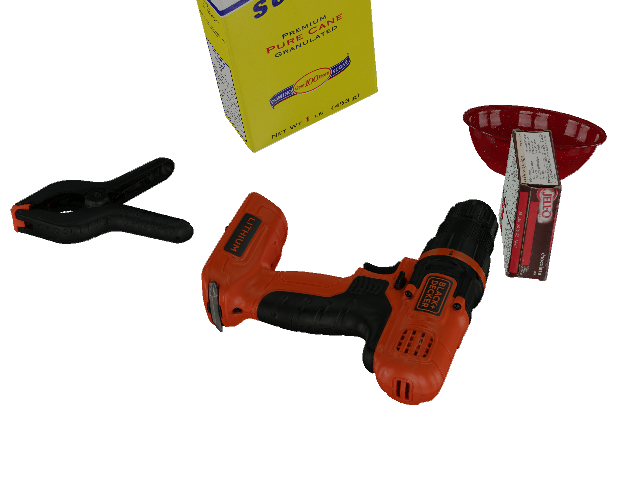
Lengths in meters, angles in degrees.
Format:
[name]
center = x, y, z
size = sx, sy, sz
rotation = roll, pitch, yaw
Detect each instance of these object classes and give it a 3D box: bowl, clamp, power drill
[bowl]
center = 0.238, -0.107, 1.212
size = 0.162, 0.055, 0.162
rotation = 5, 23, -2
[clamp]
center = -0.212, -0.039, 1.044
size = 0.171, 0.039, 0.120
rotation = 0, 35, -9
[power drill]
center = 0.023, 0.021, 0.765
size = 0.188, 0.057, 0.184
rotation = 12, 45, 18

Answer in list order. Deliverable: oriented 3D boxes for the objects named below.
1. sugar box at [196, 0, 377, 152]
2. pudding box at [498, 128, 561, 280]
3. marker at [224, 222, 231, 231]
[sugar box]
center = -0.020, -0.135, 0.595
size = 0.093, 0.048, 0.176
rotation = -28, -31, -12
[pudding box]
center = 0.178, -0.033, 0.909
size = 0.039, 0.090, 0.113
rotation = 5, 31, 2
[marker]
center = -0.096, 0.033, 1.202
size = 0.020, 0.121, 0.020
rotation = 0, 32, 0
